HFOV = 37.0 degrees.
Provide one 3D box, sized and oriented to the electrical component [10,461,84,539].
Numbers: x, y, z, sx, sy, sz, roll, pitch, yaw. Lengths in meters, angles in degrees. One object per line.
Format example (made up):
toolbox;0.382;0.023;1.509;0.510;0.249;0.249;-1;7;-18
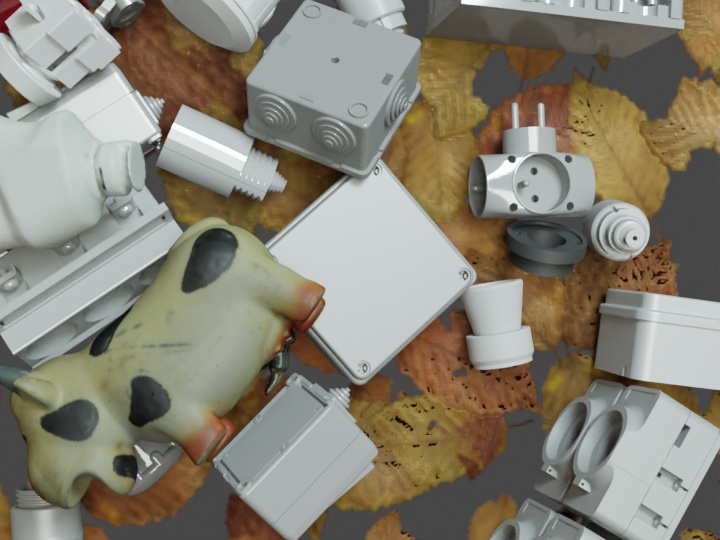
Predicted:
electrical component;-0.196;0.146;0.670;0.043;0.043;0.062;-4;88;-12

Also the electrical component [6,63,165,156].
electrical component;-0.168;-0.088;0.671;0.096;0.062;0.061;-35;95;-10

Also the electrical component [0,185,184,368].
electrical component;-0.171;-0.001;0.667;0.121;0.078;0.063;-35;74;-10

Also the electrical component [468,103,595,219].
electrical component;0.117;-0.075;0.738;0.077;0.044;0.079;-2;88;-11

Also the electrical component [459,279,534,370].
electrical component;0.093;0.037;0.730;0.045;0.045;0.055;-10;91;-12

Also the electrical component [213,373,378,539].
electrical component;-0.035;0.116;0.689;0.096;0.062;0.061;-45;117;-9

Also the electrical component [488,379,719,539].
electrical component;0.147;0.166;0.707;0.060;0.105;0.186;32;83;-9

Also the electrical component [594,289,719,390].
electrical component;0.228;0.049;0.741;0.113;0.078;0.057;8;90;-11

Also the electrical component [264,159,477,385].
electrical component;0.000;0.000;0.706;0.109;0.056;0.108;-42;97;-9

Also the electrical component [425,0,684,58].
electrical component;0.129;-0.189;0.720;0.150;0.089;0.061;4;88;-11

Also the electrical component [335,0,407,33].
electrical component;0.012;-0.167;0.721;0.040;0.040;0.078;-26;94;-11

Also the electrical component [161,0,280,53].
electrical component;-0.090;-0.180;0.681;0.080;0.080;0.051;37;77;-8

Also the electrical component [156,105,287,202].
electrical component;-0.086;-0.070;0.697;0.081;0.043;0.043;24;84;-10

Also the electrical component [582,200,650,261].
electrical component;0.178;-0.026;0.735;0.040;0.078;0.040;0;98;0

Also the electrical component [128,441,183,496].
electrical component;-0.146;0.108;0.681;0.048;0.048;0.062;-43;91;-9

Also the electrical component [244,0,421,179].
electrical component;-0.016;-0.117;0.680;0.100;0.048;0.099;23;58;12

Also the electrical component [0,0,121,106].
electrical component;-0.178;-0.128;0.619;0.055;0.066;0.048;-41;57;5
